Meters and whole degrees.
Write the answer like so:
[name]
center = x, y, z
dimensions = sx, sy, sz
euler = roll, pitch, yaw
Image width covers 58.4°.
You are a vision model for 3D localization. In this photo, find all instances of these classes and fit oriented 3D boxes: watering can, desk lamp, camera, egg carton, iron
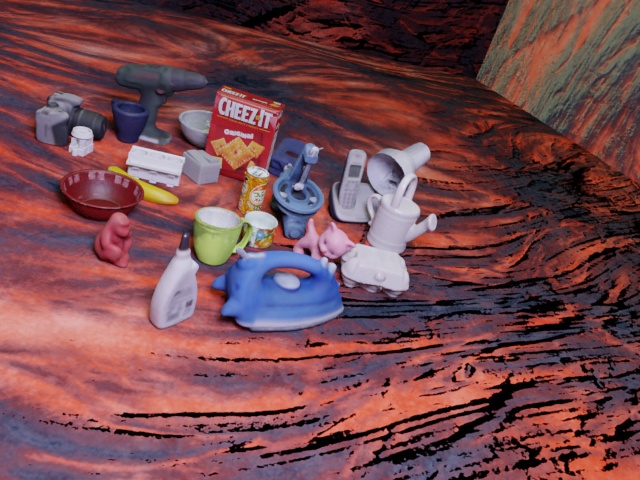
[watering can]
center = 0.195, -0.068, 1.370
dimensions = 0.173, 0.194, 0.101
euler = 20, 29, 3
[desk lamp]
center = 0.203, -0.148, 1.493
dimensions = 0.117, 0.213, 0.204
euler = 34, 32, 26
[camera]
center = -0.599, -0.295, 1.396
dimensions = 0.137, 0.101, 0.143
euler = 14, 29, -8
[egg carton]
center = 0.116, 0.066, 1.224
dimensions = 0.150, 0.069, 0.107
euler = 13, 29, -10
[iron]
center = -0.054, 0.076, 1.034
dimensions = 0.259, 0.141, 0.118
euler = 2, 33, -27

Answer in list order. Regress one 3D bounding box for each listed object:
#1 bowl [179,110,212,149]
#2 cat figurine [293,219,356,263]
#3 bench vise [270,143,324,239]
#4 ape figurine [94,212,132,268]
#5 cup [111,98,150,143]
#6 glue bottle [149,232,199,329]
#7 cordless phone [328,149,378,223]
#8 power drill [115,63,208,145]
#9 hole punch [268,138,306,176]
[bowl]
center = -0.312, -0.297, 1.593
dimensions = 0.167, 0.075, 0.167
euler = 14, 29, -8
[cat figurine]
center = 0.011, 0.004, 1.219
dimensions = 0.067, 0.118, 0.127
euler = -12, 41, -43
[bench vise]
center = -0.061, -0.139, 1.318
dimensions = 0.122, 0.220, 0.206
euler = -3, 35, -34
[ape figurine]
center = -0.370, -0.007, 1.044
dimensions = 0.076, 0.092, 0.078
euler = 25, 30, 12
[cup]
center = -0.501, -0.305, 1.478
dimensions = 0.117, 0.095, 0.092
euler = 31, 31, 21
[glue bottle]
center = -0.228, 0.061, 0.925
dimensions = 0.037, 0.173, 0.078
euler = 35, 33, 27
[cordless phone]
center = 0.105, -0.136, 1.445
dimensions = 0.148, 0.185, 0.094
euler = -1, 34, -31
[power drill]
center = -0.422, -0.363, 1.505
dimensions = 0.230, 0.208, 0.075
euler = 15, 29, -6
[hole punch]
center = -0.076, -0.221, 1.582
dimensions = 0.108, 0.091, 0.101
euler = 23, 29, 8
